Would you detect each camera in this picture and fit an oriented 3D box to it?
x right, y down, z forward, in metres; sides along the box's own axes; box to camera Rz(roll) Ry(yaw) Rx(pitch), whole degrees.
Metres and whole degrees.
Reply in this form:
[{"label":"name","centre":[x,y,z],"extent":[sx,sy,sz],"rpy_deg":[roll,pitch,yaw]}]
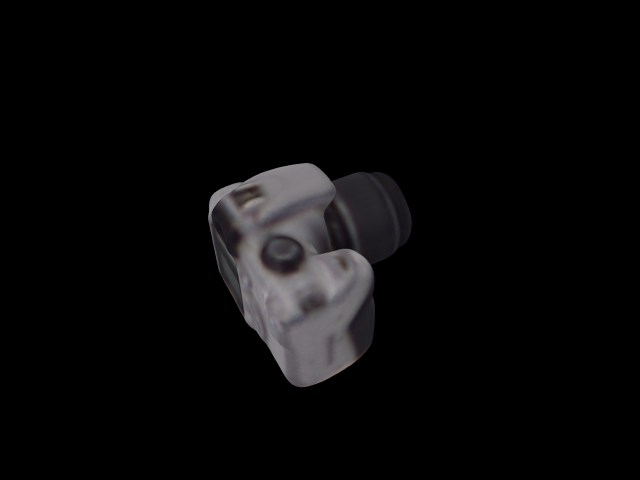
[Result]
[{"label":"camera","centre":[0.004,0.001,0.400],"extent":[0.137,0.101,0.142],"rpy_deg":[-22,48,-21]}]
